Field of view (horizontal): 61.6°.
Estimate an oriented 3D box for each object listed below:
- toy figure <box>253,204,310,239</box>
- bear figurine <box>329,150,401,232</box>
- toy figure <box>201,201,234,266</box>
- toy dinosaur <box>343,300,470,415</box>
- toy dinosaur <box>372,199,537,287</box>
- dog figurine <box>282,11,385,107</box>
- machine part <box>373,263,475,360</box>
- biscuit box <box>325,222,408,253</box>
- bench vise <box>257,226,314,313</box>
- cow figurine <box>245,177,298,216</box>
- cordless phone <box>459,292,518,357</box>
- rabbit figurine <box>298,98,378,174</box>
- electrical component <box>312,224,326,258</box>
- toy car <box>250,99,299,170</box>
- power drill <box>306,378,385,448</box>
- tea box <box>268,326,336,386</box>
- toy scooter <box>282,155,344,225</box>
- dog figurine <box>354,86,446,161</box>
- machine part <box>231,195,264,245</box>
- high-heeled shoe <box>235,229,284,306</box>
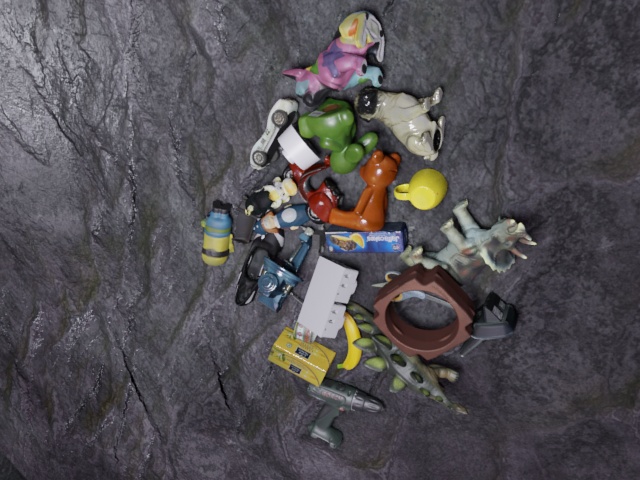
[{"bbox_3d":[-0.104,-0.052,1.404,0.154,0.064,0.057,-18,139,2],"label":"toy figure"},{"bbox_3d":[0.112,-0.121,1.286,0.132,0.120,0.195,15,104,37],"label":"bear figurine"},{"bbox_3d":[-0.288,-0.015,1.491,0.082,0.089,0.180,23,121,19],"label":"toy figure"},{"bbox_3d":[0.192,0.280,1.379,0.472,0.198,0.105,42,113,37],"label":"toy dinosaur"},{"bbox_3d":[0.323,0.050,1.285,0.192,0.131,0.405,45,126,-1],"label":"toy dinosaur"},{"bbox_3d":[0.025,-0.399,1.203,0.219,0.108,0.191,2,91,33],"label":"dog figurine"},{"bbox_3d":[0.243,0.168,1.265,0.201,0.087,0.201,46,122,-7],"label":"machine part"},{"bbox_3d":[0.119,-0.006,1.360,0.203,0.063,0.059,-1,112,21],"label":"biscuit box"},{"bbox_3d":[-0.081,0.077,1.425,0.129,0.223,0.240,30,87,24],"label":"bench vise"},{"bbox_3d":[-0.129,-0.108,1.355,0.167,0.098,0.068,-22,99,57],"label":"cow figurine"},{"bbox_3d":[0.391,0.230,1.310,0.089,0.146,0.184,39,117,10],"label":"cordless phone"},{"bbox_3d":[0.056,-0.232,1.254,0.159,0.121,0.170,12,135,39],"label":"rabbit figurine"},{"bbox_3d":[-0.003,-0.004,1.405,0.021,0.063,0.093,9,113,17],"label":"electrical component"},{"bbox_3d":[-0.115,-0.260,1.331,0.056,0.073,0.201,39,120,11],"label":"toy car"},{"bbox_3d":[0.057,0.517,1.595,0.232,0.086,0.207,22,121,12],"label":"power drill"},{"bbox_3d":[-0.051,0.334,1.547,0.170,0.098,0.068,26,119,6],"label":"tea box"},{"bbox_3d":[-0.001,-0.135,1.345,0.135,0.075,0.184,-35,92,27],"label":"toy scooter"},{"bbox_3d":[0.176,-0.263,1.223,0.191,0.121,0.172,7,111,33],"label":"dog figurine"},{"bbox_3d":[-0.198,-0.049,1.474,0.084,0.039,0.138,25,117,3],"label":"machine part"},{"bbox_3d":[-0.171,0.059,1.445,0.086,0.145,0.248,22,117,9],"label":"high-heeled shoe"}]
